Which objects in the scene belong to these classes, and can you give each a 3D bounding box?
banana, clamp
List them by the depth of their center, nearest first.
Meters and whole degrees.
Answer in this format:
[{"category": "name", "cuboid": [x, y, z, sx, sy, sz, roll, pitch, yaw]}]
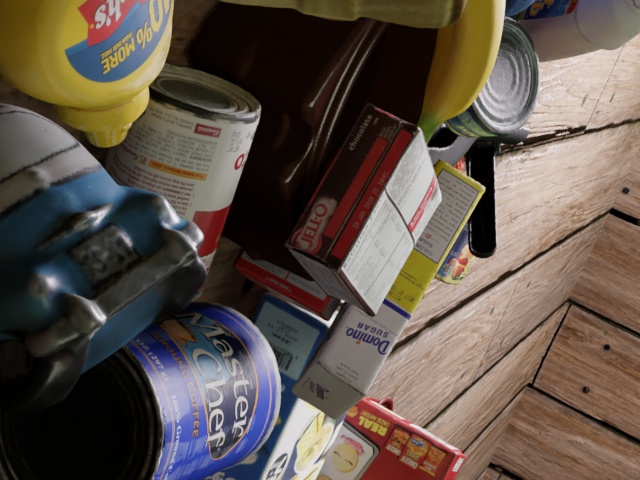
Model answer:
[{"category": "banana", "cuboid": [0.073, -0.126, 0.566, 0.069, 0.037, 0.198, -55, 156, -28]}, {"category": "clamp", "cuboid": [0.105, -0.110, 0.795, 0.171, 0.039, 0.120, -27, 116, -44]}, {"category": "clamp", "cuboid": [0.147, -0.081, 0.974, 0.210, 0.036, 0.164, -64, 155, -76]}]

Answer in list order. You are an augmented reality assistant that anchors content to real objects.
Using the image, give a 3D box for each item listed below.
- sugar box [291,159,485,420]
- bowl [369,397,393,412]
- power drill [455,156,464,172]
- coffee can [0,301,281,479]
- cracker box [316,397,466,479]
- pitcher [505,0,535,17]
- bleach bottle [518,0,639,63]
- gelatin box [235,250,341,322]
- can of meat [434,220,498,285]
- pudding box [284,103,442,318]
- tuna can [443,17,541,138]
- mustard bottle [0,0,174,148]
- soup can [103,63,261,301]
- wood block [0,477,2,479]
[{"category": "sugar box", "cuboid": [0.046, 0.036, 0.748, 0.176, 0.048, 0.093, -55, 178, -23]}, {"category": "bowl", "cuboid": [0.014, 0.224, 1.118, 0.162, 0.055, 0.162, -51, 158, -31]}, {"category": "power drill", "cuboid": [0.053, -0.052, 0.843, 0.187, 0.057, 0.184, -54, 152, -19]}, {"category": "coffee can", "cuboid": [-0.095, 0.089, 0.580, 0.103, 0.103, 0.140, -66, 161, 10]}, {"category": "cracker box", "cuboid": [0.013, 0.252, 0.987, 0.213, 0.164, 0.072, -61, 159, -4]}, {"category": "pitcher", "cuboid": [0.166, -0.262, 0.743, 0.242, 0.149, 0.145, -51, -175, -20]}, {"category": "bleach bottle", "cuboid": [0.217, -0.197, 0.867, 0.102, 0.068, 0.251, -57, -166, -2]}, {"category": "gelatin box", "cuboid": [-0.005, 0.001, 0.742, 0.089, 0.073, 0.030, -59, 161, -11]}, {"category": "can of meat", "cuboid": [0.141, -0.001, 1.144, 0.084, 0.057, 0.102, -62, 161, 6]}, {"category": "pudding box", "cuboid": [0.028, -0.013, 0.601, 0.090, 0.039, 0.113, -59, 159, -9]}, {"category": "tuna can", "cuboid": [0.118, -0.116, 0.757, 0.085, 0.034, 0.086, -3, 95, -41]}, {"category": "mustard bottle", "cuboid": [-0.090, -0.108, 0.397, 0.192, 0.058, 0.096, 94, 19, -50]}, {"category": "soup can", "cuboid": [-0.075, -0.029, 0.526, 0.068, 0.068, 0.102, -23, 138, -61]}, {"category": "wood block", "cuboid": [-0.174, 0.234, 0.592, 0.090, 0.090, 0.206, -43, 153, -46]}]
